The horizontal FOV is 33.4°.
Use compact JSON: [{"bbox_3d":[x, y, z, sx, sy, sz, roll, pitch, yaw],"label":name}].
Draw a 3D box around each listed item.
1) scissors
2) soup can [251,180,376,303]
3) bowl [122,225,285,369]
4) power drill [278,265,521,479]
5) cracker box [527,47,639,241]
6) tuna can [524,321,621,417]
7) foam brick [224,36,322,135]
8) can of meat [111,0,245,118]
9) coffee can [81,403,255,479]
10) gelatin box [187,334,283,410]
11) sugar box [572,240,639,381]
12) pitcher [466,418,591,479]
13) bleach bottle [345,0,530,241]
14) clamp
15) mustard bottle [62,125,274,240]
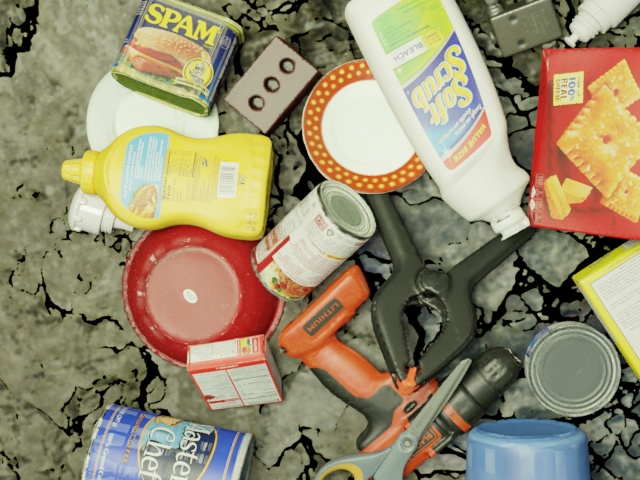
[{"bbox_3d":[0.059,0.184,0.972,0.096,0.016,0.202,20,101,3],"label":"scissors"},{"bbox_3d":[-0.006,0.001,0.972,0.068,0.068,0.102,47,121,0],"label":"soup can"},{"bbox_3d":[-0.115,0.049,1.010,0.162,0.055,0.162,0,94,5],"label":"bowl"},{"bbox_3d":[0.068,0.116,0.997,0.184,0.057,0.187,-42,90,6],"label":"power drill"},{"bbox_3d":[0.287,-0.079,0.905,0.214,0.071,0.164,9,95,43],"label":"cracker box"},{"bbox_3d":[0.234,0.119,0.996,0.086,0.033,0.086,0,94,5],"label":"tuna can"},{"bbox_3d":[-0.042,-0.143,0.992,0.053,0.051,0.078,40,96,1],"label":"foam brick"},{"bbox_3d":[-0.132,-0.170,0.985,0.102,0.057,0.084,21,80,3],"label":"can of meat"},{"bbox_3d":[-0.141,0.217,0.999,0.140,0.103,0.103,12,95,4],"label":"coffee can"},{"bbox_3d":[-0.078,0.125,0.998,0.073,0.089,0.030,-9,55,6],"label":"gelatin box"},{"bbox_3d":[0.320,0.085,0.982,0.093,0.048,0.176,-32,94,6],"label":"sugar box"},{"bbox_3d":[0.181,0.291,0.961,0.145,0.149,0.243,-2,91,11],"label":"pitcher"},{"bbox_3d":[0.121,-0.120,0.956,0.102,0.068,0.251,-29,84,3],"label":"bleach bottle"},{"bbox_3d":[0.091,0.036,0.960,0.164,0.036,0.210,20,63,7],"label":"clamp"},{"bbox_3d":[-0.142,-0.056,0.982,0.191,0.058,0.096,6,82,2],"label":"mustard bottle"}]
